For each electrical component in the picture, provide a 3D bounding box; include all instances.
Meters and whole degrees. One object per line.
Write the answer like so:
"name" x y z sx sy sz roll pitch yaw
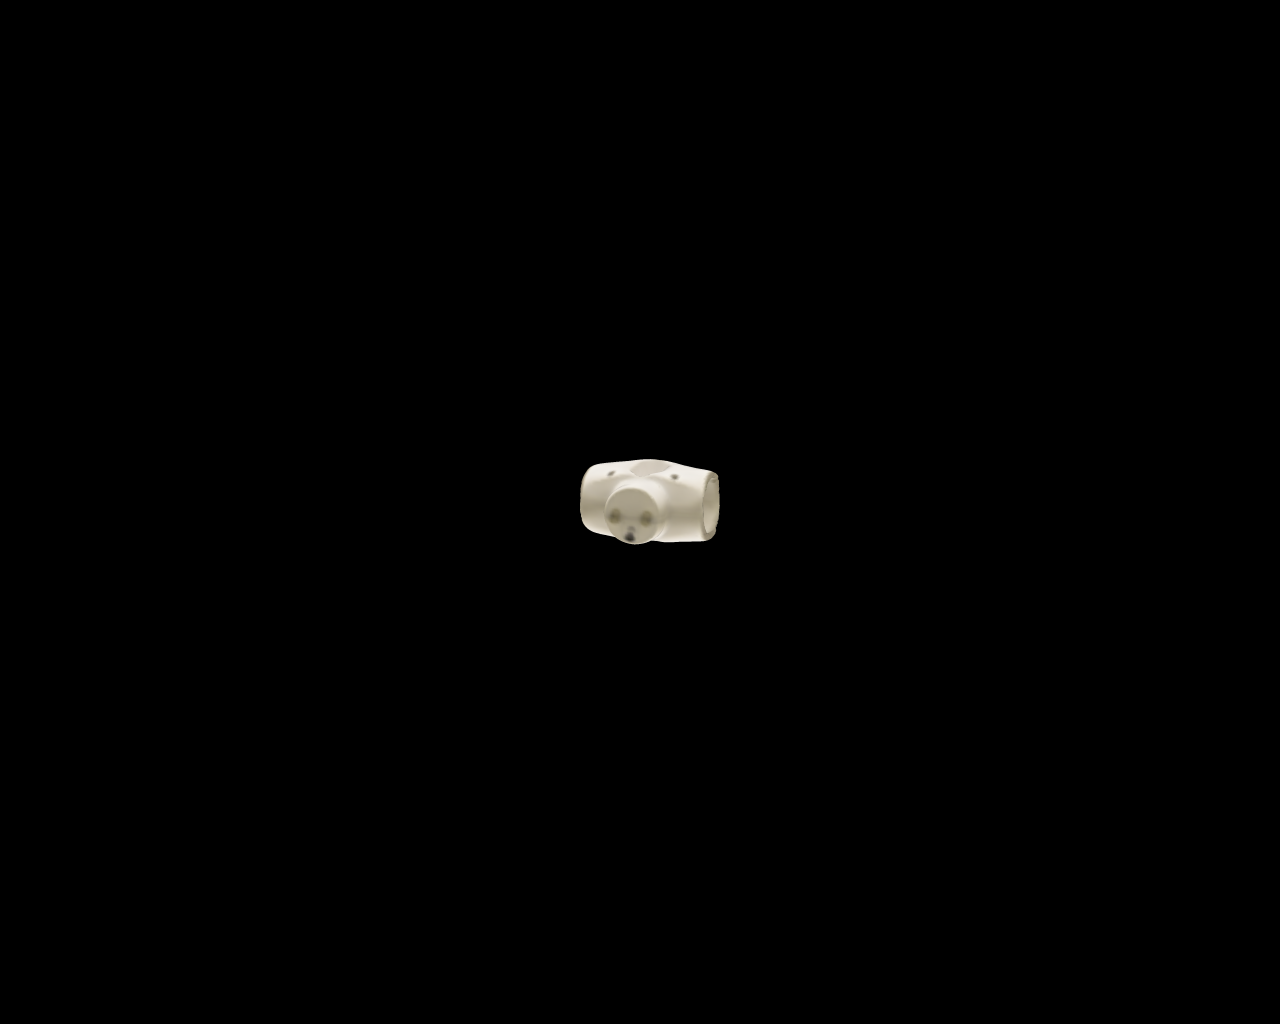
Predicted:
"electrical component" 0.001 -0.003 0.650 0.077 0.043 0.079 5 16 18
